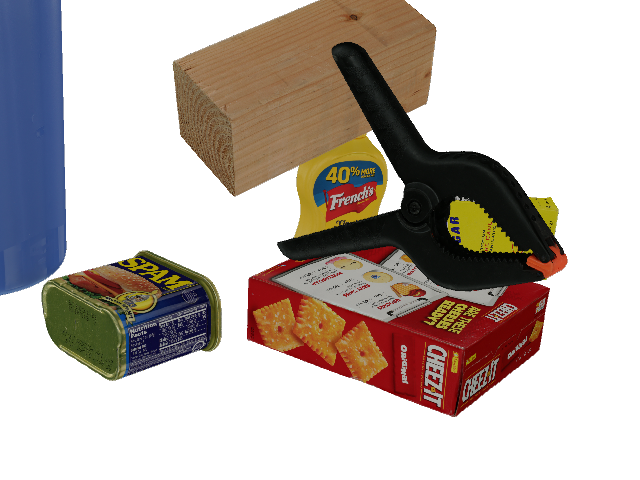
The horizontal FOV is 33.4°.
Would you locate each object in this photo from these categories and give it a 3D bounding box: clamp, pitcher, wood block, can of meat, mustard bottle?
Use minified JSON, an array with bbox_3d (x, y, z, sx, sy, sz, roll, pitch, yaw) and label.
[{"bbox_3d":[0.069,-0.035,0.718,0.210,0.165,0.036,21,22,29],"label":"clamp"},{"bbox_3d":[-0.232,-0.086,0.675,0.149,0.243,0.145,-3,26,-11],"label":"pitcher"},{"bbox_3d":[-0.012,-0.134,0.910,0.205,0.090,0.091,-27,56,-23],"label":"wood block"},{"bbox_3d":[-0.134,0.051,0.747,0.083,0.057,0.102,-17,27,-42],"label":"can of meat"},{"bbox_3d":[0.022,-0.050,1.104,0.096,0.192,0.058,-4,21,-23],"label":"mustard bottle"}]

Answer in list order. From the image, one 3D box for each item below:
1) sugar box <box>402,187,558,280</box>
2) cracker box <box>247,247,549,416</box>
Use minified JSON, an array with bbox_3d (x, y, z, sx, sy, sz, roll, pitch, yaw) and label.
[{"bbox_3d":[0.181,-0.008,1.247,0.176,0.093,0.048,3,22,-2],"label":"sugar box"},{"bbox_3d":[0.067,0.066,0.939,0.214,0.072,0.163,17,25,32],"label":"cracker box"}]
